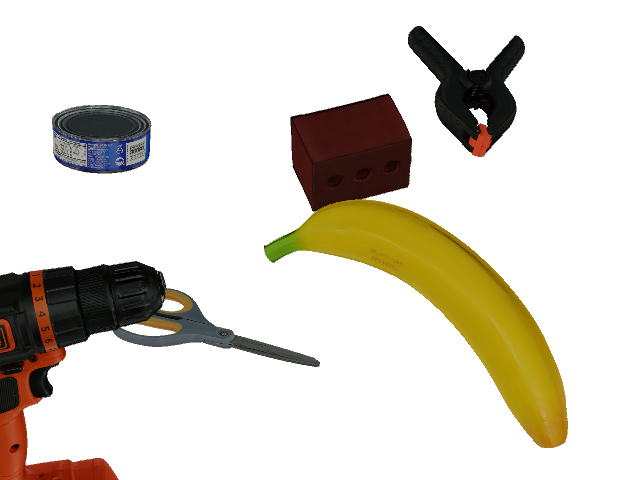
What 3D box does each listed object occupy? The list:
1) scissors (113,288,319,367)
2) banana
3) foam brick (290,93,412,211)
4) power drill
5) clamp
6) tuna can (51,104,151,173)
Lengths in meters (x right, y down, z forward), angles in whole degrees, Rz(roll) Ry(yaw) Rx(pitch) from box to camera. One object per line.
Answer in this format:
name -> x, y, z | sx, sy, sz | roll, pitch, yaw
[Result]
scissors -> -0.098, 0.082, 1.031 | 0.201, 0.016, 0.096 | 6, 31, 1
banana -> 0.066, 0.032, 0.591 | 0.198, 0.070, 0.037 | 35, 21, 12
foam brick -> 0.022, -0.064, 0.776 | 0.078, 0.051, 0.053 | -16, -40, -12
power drill -> -0.184, 0.107, 0.710 | 0.184, 0.188, 0.057 | -10, 25, -8
clamp -> 0.140, -0.154, 1.051 | 0.120, 0.171, 0.039 | 7, -44, 5
tuna can -> -0.193, -0.090, 0.942 | 0.086, 0.034, 0.086 | 5, 26, -2
